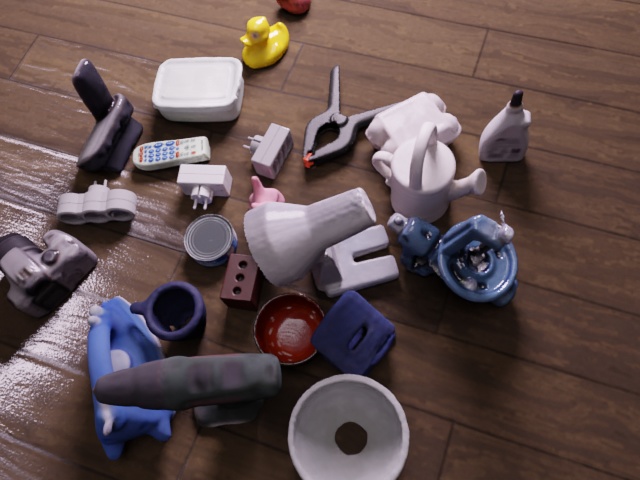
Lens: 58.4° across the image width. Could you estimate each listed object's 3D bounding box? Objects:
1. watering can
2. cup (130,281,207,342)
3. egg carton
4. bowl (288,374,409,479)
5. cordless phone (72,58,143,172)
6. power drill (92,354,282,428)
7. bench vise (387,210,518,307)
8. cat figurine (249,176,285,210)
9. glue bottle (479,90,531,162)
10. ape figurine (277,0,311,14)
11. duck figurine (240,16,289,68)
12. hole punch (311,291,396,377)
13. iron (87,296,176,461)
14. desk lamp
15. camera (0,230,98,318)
[{"bbox_3d":[0.167,-0.108,0.888,0.172,0.194,0.101,-2,67,6],"label":"watering can"},{"bbox_3d":[-0.227,0.120,0.893,0.117,0.095,0.092,2,67,8],"label":"cup"},{"bbox_3d":[0.160,-0.188,0.991,0.150,0.069,0.107,-28,67,-5],"label":"egg carton"},{"bbox_3d":[0.042,0.278,0.805,0.167,0.075,0.167,-2,67,6],"label":"bowl"},{"bbox_3d":[-0.401,-0.215,1.005,0.094,0.185,0.147,10,69,11],"label":"cordless phone"},{"bbox_3d":[-0.159,0.207,0.786,0.229,0.208,0.075,-9,66,3],"label":"power drill"},{"bbox_3d":[0.191,0.017,0.819,0.207,0.220,0.121,10,69,11],"label":"bench vise"},{"bbox_3d":[-0.088,-0.045,0.934,0.067,0.118,0.127,-18,66,-1],"label":"cat figurine"},{"bbox_3d":[0.303,-0.183,0.915,0.078,0.173,0.037,2,67,8],"label":"glue bottle"},{"bbox_3d":[-0.054,-0.503,1.137,0.078,0.092,0.076,-20,66,-1],"label":"ape figurine"},{"bbox_3d":[-0.110,-0.392,1.100,0.104,0.086,0.077,-39,68,-10],"label":"duck figurine"},{"bbox_3d":[0.053,0.143,0.852,0.101,0.091,0.109,34,75,19],"label":"hole punch"},{"bbox_3d":[-0.306,0.182,0.851,0.118,0.141,0.258,-21,66,-2],"label":"iron"},{"bbox_3d":[0.008,0.003,0.850,0.203,0.214,0.118,-16,66,0],"label":"desk lamp"},{"bbox_3d":[-0.477,0.033,0.956,0.136,0.101,0.143,37,76,19],"label":"camera"}]
